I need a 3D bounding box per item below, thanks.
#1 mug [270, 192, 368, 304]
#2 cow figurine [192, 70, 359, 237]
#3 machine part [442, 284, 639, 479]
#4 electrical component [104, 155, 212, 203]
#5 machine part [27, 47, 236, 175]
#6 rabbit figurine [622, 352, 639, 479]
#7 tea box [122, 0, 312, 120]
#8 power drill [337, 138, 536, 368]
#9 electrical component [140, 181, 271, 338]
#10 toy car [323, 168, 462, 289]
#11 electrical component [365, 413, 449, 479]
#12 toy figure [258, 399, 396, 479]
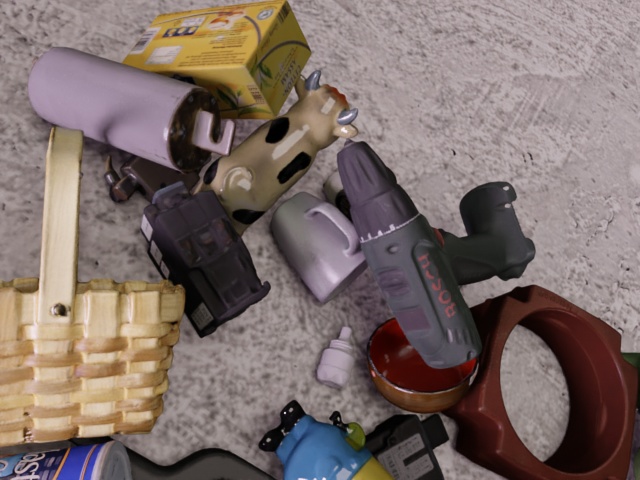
[{"bbox_3d":[-0.001,-0.002,0.559,0.081,0.109,0.107,-40,76,-22],"label":"mug"},{"bbox_3d":[-0.040,-0.095,0.559,0.085,0.127,0.195,47,65,-5],"label":"cow figurine"},{"bbox_3d":[0.247,0.169,0.607,0.201,0.087,0.201,28,64,-10],"label":"machine part"},{"bbox_3d":[-0.169,-0.074,0.549,0.078,0.045,0.102,47,61,-34],"label":"electrical component"},{"bbox_3d":[-0.181,-0.122,0.499,0.243,0.079,0.079,21,62,19],"label":"machine part"},{"bbox_3d":[0.426,0.229,0.662,0.159,0.121,0.170,4,89,-28],"label":"rabbit figurine"},{"bbox_3d":[-0.107,-0.177,0.539,0.170,0.068,0.098,10,62,30],"label":"tea box"},{"bbox_3d":[0.127,-0.005,0.542,0.207,0.086,0.232,-19,87,-47],"label":"power drill"},{"bbox_3d":[-0.113,0.016,0.498,0.058,0.115,0.134,-30,87,-29],"label":"electrical component"},{"bbox_3d":[0.089,-0.010,0.622,0.201,0.056,0.073,48,56,-2],"label":"toy car"},{"bbox_3d":[0.091,0.218,0.549,0.119,0.048,0.075,-15,79,-24],"label":"electrical component"},{"bbox_3d":[0.031,0.220,0.470,0.180,0.082,0.089,38,16,23],"label":"toy figure"}]
